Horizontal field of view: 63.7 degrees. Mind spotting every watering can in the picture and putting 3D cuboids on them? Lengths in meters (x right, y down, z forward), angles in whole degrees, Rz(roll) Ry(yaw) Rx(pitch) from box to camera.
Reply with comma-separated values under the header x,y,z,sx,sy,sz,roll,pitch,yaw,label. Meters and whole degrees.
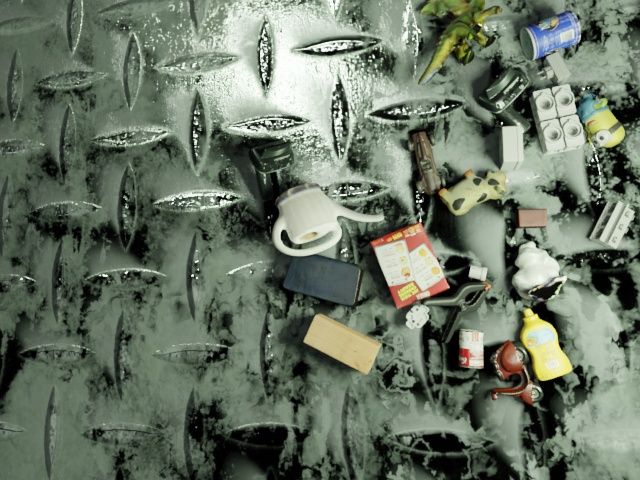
x,y,z,sx,sy,sz,roll,pitch,yaw,label
0.005,-0.081,1.603,0.349,0.102,0.227,-21,70,-11,watering can

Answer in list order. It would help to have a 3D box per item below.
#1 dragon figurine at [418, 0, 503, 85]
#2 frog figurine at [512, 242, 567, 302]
x,y,z,sx,sy,sz,roll,pitch,yaw,label
0.415,-0.684,1.636,0.410,0.120,0.247,-36,60,2,dragon figurine
0.608,0.091,1.470,0.136,0.121,0.163,-35,41,13,frog figurine
